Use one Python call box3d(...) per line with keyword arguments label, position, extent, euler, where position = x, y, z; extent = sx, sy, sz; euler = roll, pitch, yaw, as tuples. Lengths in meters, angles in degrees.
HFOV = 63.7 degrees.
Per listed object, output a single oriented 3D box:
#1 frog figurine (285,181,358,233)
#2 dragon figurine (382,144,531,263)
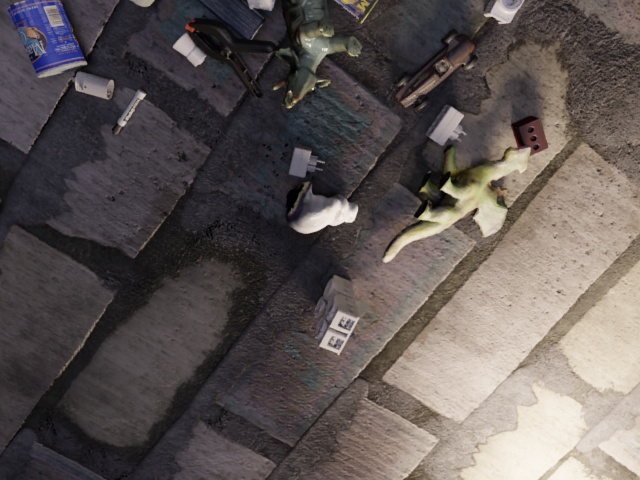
box3d(label="frog figurine", position=(0.004, -0.061, 1.210), extent=(0.158, 0.126, 0.135), euler=(26, 140, -20))
box3d(label="dragon figurine", position=(0.344, -0.071, 1.230), extent=(0.241, 0.125, 0.403), euler=(24, 116, -18))
